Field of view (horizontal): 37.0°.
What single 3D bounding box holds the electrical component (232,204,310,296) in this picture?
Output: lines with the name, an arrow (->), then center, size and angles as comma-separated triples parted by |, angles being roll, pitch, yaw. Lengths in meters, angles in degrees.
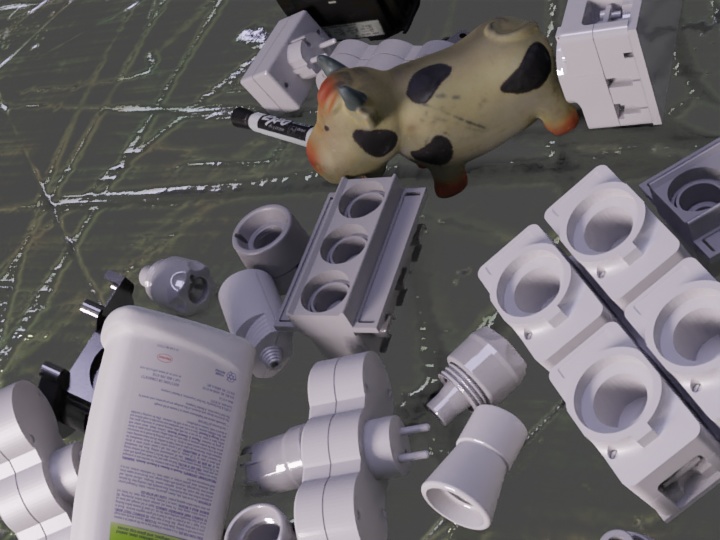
electrical component -> -0.064, -0.016, 0.812 | 0.055, 0.047, 0.055 | -16, 45, 17

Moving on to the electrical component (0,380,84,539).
electrical component -> -0.191, 0.134, 0.693 | 0.074, 0.138, 0.052 | -24, 4, 8

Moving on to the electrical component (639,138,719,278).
electrical component -> 0.246, -0.051, 0.655 | 0.121, 0.063, 0.078 | -31, 43, 1

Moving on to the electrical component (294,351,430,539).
electrical component -> 0.008, 0.109, 0.652 | 0.074, 0.052, 0.138 | -13, 46, 19

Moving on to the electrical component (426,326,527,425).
electrical component -> 0.069, 0.068, 0.661 | 0.062, 0.043, 0.043 | -42, 44, -10

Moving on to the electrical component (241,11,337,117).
electrical component -> -0.050, -0.186, 0.946 | 0.076, 0.047, 0.083 | -9, 45, 46

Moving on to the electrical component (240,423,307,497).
electrical component -> -0.048, 0.122, 0.682 | 0.046, 0.040, 0.040 | -19, 44, 20

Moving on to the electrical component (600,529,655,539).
electrical component -> 0.134, 0.150, 0.534 | 0.043, 0.062, 0.043 | -16, 45, 17

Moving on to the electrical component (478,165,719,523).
electrical component -> 0.154, 0.032, 0.615 | 0.105, 0.060, 0.186 | -42, 42, 11

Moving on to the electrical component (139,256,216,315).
electrical component -> -0.146, 0.010, 0.838 | 0.062, 0.043, 0.043 | 13, 59, 39

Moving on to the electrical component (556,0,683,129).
electrical component -> 0.192, -0.188, 0.793 | 0.062, 0.089, 0.150 | -2, 50, 28

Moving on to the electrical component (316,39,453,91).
electrical component -> 0.021, -0.145, 0.878 | 0.138, 0.052, 0.073 | 9, 56, 36

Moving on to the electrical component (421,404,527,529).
electrical component -> 0.070, 0.111, 0.624 | 0.044, 0.044, 0.065 | 10, 52, 36

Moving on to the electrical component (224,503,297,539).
electrical component -> -0.053, 0.166, 0.638 | 0.040, 0.046, 0.040 | -16, 45, 17

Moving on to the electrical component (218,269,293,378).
electrical component -> -0.071, 0.041, 0.766 | 0.043, 0.043, 0.081 | -30, 43, 2

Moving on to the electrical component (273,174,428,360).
electrical component -> 0.000, 0.000, 0.749 | 0.079, 0.063, 0.121 | -1, 51, 29
